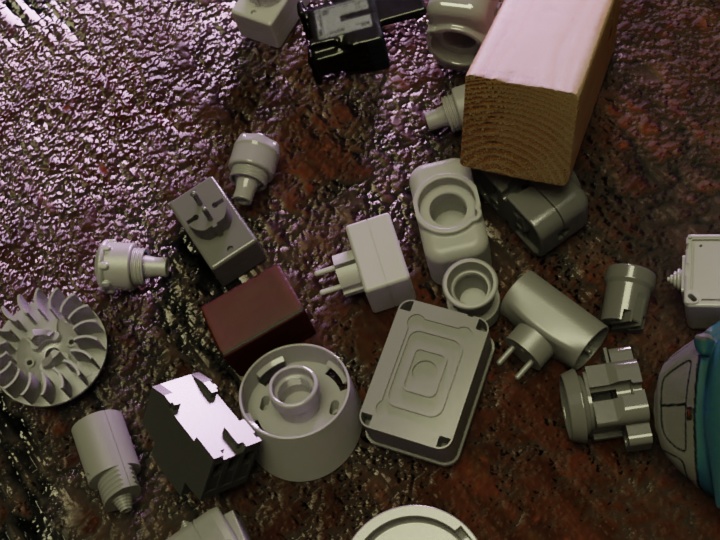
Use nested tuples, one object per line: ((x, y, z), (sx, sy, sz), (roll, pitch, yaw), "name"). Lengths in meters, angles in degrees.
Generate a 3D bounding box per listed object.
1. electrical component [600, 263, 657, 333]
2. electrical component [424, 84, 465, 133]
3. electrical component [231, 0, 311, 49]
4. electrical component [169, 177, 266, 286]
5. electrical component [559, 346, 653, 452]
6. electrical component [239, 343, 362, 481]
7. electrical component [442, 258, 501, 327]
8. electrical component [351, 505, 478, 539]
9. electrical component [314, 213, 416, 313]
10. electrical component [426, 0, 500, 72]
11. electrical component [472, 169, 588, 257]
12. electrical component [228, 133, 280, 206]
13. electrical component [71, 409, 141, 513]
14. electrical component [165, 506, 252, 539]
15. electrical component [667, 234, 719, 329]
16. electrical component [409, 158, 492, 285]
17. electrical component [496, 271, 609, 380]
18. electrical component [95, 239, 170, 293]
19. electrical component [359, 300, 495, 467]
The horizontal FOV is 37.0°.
((0.214, 0.023, 0.861), (0.040, 0.040, 0.046), (10, 72, 15), "electrical component")
((0.089, -0.142, 0.962), (0.062, 0.048, 0.048), (-18, 63, 10), "electrical component")
((-0.090, -0.267, 1.036), (0.047, 0.076, 0.065), (23, 71, 20), "electrical component")
((-0.129, -0.043, 0.938), (0.047, 0.075, 0.083), (-34, 63, -6), "electrical component")
((0.185, 0.101, 0.820), (0.057, 0.058, 0.078), (-9, 64, 3), "electrical component")
((-0.049, 0.112, 0.869), (0.099, 0.064, 0.099), (-5, 50, 6), "electrical component")
((0.092, 0.022, 0.876), (0.045, 0.055, 0.045), (-4, 64, 9), "electrical component")
((0.043, 0.231, 0.783), (0.108, 0.060, 0.108), (-4, 64, 9), "electrical component")
((0.000, 0.000, 0.908), (0.077, 0.047, 0.065), (-18, 63, 2), "electrical component")
((0.094, -0.223, 0.969), (0.054, 0.095, 0.059), (11, 67, 16), "electrical component")
((0.146, -0.067, 0.908), (0.059, 0.053, 0.095), (-35, 64, -7), "electrical component")
((-0.099, -0.089, 0.972), (0.043, 0.043, 0.062), (8, 68, 14), "electrical component")
((-0.202, 0.159, 0.874), (0.043, 0.043, 0.081), (-26, 63, -2), "electrical component")
((-0.103, 0.224, 0.814), (0.061, 0.061, 0.096), (-34, 63, -6), "electrical component")
((0.292, 0.012, 0.843), (0.096, 0.061, 0.061), (0, 65, 20), "electrical component")
((0.076, -0.043, 0.907), (0.054, 0.059, 0.095), (-13, 63, 5), "electrical component")
((0.143, 0.053, 0.858), (0.077, 0.043, 0.079), (39, 77, 24), "electrical component")
((-0.201, -0.003, 0.951), (0.062, 0.048, 0.048), (1, 65, 4), "electrical component")
((0.054, 0.090, 0.850), (0.078, 0.057, 0.113), (15, 69, 17), "electrical component")
